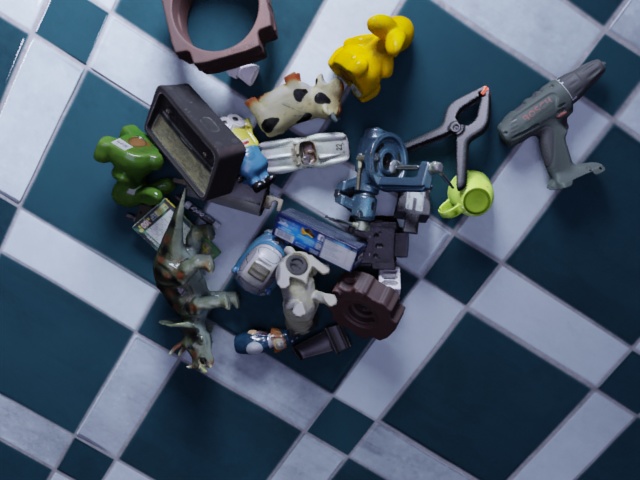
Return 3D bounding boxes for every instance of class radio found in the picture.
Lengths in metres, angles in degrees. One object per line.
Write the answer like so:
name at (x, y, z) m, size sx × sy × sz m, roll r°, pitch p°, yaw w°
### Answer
radio at (-0.254, -0.202, 1.086) m, size 0.230 × 0.073 × 0.131 m, roll 47°, pitch 132°, yaw 17°

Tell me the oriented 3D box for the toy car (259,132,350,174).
toy car at (-0.037, -0.185, 1.145) m, size 0.202 × 0.056 × 0.073 m, roll -7°, pitch 106°, yaw 6°

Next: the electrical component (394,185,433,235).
electrical component at (0.197, -0.063, 1.136) m, size 0.075 × 0.047 × 0.119 m, roll 6°, pitch 71°, yaw 1°

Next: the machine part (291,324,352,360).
machine part at (0.002, 0.247, 1.278) m, size 0.139 × 0.039 × 0.084 m, roll -19°, pitch 109°, yaw 8°

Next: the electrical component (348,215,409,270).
electrical component at (0.128, 0.005, 1.187) m, size 0.134 × 0.058 × 0.114 m, roll 0°, pitch 108°, yaw 5°

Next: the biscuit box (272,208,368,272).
biscuit box at (-0.002, -0.004, 1.158) m, size 0.203 × 0.063 × 0.059 m, roll 26°, pitch 114°, yaw 18°

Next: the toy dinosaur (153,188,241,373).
toy dinosaur at (-0.305, 0.091, 1.204) m, size 0.192 × 0.131 × 0.404 m, roll -15°, pitch 106°, yaw 6°

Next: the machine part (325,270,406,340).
machine part at (0.097, 0.149, 1.189) m, size 0.180 × 0.056 × 0.179 m, roll 18°, pitch 139°, yaw 17°

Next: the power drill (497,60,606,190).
power drill at (0.495, -0.218, 1.081) m, size 0.232 × 0.086 × 0.207 m, roll -27°, pitch 106°, yaw 13°

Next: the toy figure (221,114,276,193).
toy figure at (-0.167, -0.179, 1.123) m, size 0.089 × 0.082 × 0.180 m, roll -37°, pitch 83°, yaw 37°

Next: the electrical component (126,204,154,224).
electrical component at (-0.396, -0.056, 1.230) m, size 0.094 × 0.021 × 0.063 m, roll 17°, pitch 107°, yaw 0°

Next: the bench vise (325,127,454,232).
bench vise at (0.136, -0.120, 1.076) m, size 0.128 × 0.241 × 0.223 m, roll 28°, pitch 76°, yaw -41°

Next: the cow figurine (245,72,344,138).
cow figurine at (-0.040, -0.276, 1.105) m, size 0.195 × 0.085 × 0.127 m, roll -26°, pitch 102°, yaw 13°

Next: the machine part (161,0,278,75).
machine part at (-0.193, -0.439, 1.047) m, size 0.202 × 0.087 × 0.201 m, roll -14°, pitch 90°, yaw 5°

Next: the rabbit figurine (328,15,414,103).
rabbit figurine at (0.112, -0.375, 1.043) m, size 0.173 × 0.162 × 0.122 m, roll -40°, pitch 87°, yaw -4°

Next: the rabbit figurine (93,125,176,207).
rabbit figurine at (-0.397, -0.140, 1.171) m, size 0.159 × 0.121 × 0.170 m, roll 25°, pitch 128°, yaw 1°

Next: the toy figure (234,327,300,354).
toy figure at (-0.124, 0.240, 1.278) m, size 0.155 × 0.058 × 0.064 m, roll -8°, pitch 147°, yaw 6°

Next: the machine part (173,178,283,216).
machine part at (-0.199, -0.110, 1.170) m, size 0.243 × 0.079 × 0.079 m, roll 15°, pitch 107°, yaw 1°

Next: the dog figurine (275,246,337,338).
dog figurine at (-0.055, 0.119, 1.201) m, size 0.121 × 0.190 × 0.172 m, roll -5°, pitch 70°, yaw -18°

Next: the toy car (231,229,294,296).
toy car at (-0.129, 0.061, 1.201) m, size 0.109 × 0.103 × 0.161 m, roll 35°, pitch 108°, yaw -7°
